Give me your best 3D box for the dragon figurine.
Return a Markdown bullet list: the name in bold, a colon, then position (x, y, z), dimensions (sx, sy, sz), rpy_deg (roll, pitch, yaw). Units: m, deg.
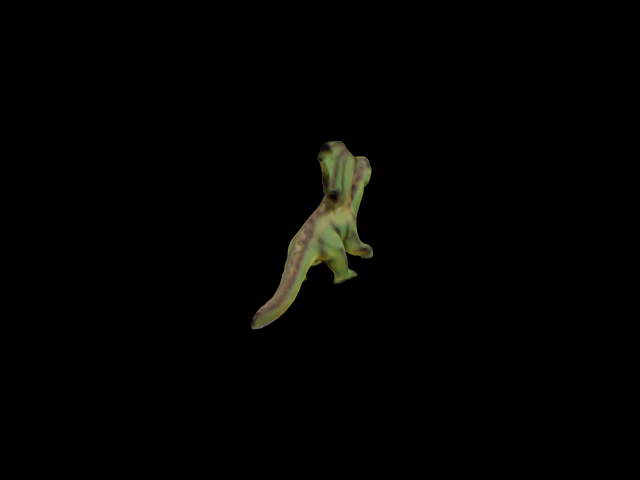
- **dragon figurine**: position (0.003, -0.043, 0.850), dimensions (0.122, 0.239, 0.416), rpy_deg (8, 22, 22)
